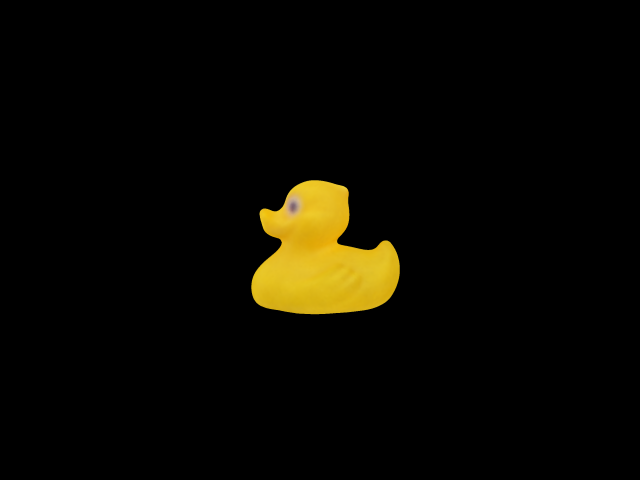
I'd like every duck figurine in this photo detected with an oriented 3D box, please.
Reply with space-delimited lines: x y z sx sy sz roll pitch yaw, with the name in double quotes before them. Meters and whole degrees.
"duck figurine" 0.004 0.001 0.400 0.104 0.086 0.077 0 11 3
